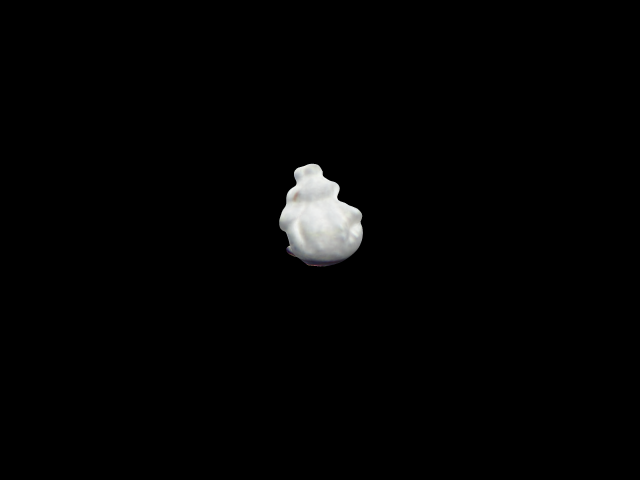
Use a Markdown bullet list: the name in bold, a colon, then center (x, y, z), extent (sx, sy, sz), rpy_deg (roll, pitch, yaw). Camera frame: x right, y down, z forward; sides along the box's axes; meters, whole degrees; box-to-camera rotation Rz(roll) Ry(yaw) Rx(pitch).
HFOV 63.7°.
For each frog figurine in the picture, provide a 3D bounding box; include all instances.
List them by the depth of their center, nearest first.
- **frog figurine**: center (0.003, -0.043, 0.850), extent (0.137, 0.157, 0.124), rpy_deg (2, 19, 7)
